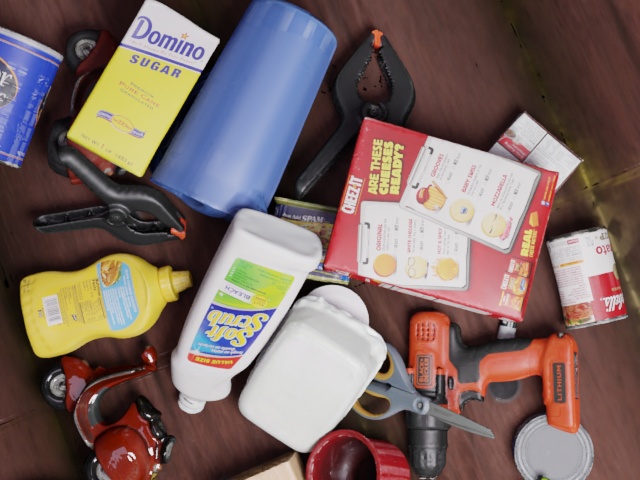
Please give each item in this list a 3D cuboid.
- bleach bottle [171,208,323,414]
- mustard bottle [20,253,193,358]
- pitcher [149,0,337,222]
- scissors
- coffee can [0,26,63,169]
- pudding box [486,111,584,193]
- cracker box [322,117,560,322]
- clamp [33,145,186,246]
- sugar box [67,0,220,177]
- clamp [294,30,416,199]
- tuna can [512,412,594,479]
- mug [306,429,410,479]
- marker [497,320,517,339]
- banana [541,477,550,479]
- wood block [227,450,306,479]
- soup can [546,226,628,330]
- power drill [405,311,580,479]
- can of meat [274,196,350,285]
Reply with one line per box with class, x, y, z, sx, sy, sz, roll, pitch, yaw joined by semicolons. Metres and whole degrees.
bleach bottle;-0.091;0.091;1.149;0.102;0.068;0.251;21;119;-9
mustard bottle;-0.238;0.067;1.213;0.191;0.058;0.096;-14;81;4
pitcher;-0.086;-0.142;1.186;0.149;0.145;0.243;26;86;-7
scissors;0.104;0.156;1.138;0.202;0.016;0.096;-5;83;46
coffee can;-0.365;-0.164;1.214;0.103;0.103;0.140;21;89;5
pudding box;0.223;-0.074;1.192;0.090;0.039;0.113;41;93;4
cracker box;0.125;-0.019;1.123;0.213;0.072;0.164;15;83;-1
clamp;-0.231;-0.044;1.198;0.171;0.120;0.039;8;44;-12
sugar box;-0.192;-0.166;1.164;0.093;0.048;0.176;29;87;-12
clamp;0.049;-0.132;1.191;0.164;0.036;0.210;-2;76;-6
tuna can;0.255;0.233;1.175;0.086;0.033;0.086;0;87;5
mug;0.041;0.265;1.148;0.093;0.081;0.117;18;88;36
marker;0.219;0.053;1.195;0.020;0.020;0.121;11;88;5
banana;0.156;0.297;1.173;0.198;0.037;0.069;-6;86;13
wood block;-0.027;0.346;1.165;0.091;0.090;0.206;-25;86;3
soup can;0.290;0.041;1.165;0.068;0.068;0.102;-13;86;4
power drill;0.183;0.168;1.153;0.188;0.057;0.184;-1;83;18
can of meat;-0.008;0.001;1.199;0.102;0.057;0.084;10;90;5
